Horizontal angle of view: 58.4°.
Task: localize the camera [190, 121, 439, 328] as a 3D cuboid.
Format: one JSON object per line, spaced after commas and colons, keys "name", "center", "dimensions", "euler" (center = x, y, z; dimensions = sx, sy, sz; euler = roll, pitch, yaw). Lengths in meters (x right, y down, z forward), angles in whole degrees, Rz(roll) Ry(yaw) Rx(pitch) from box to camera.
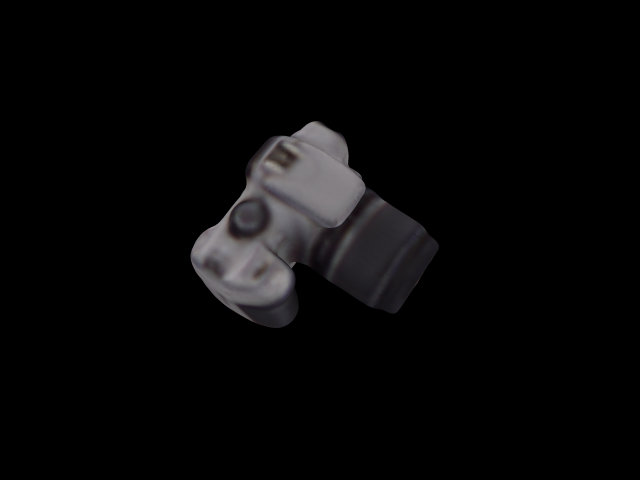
{"name": "camera", "center": [0.004, 0.001, 0.400], "dimensions": [0.136, 0.101, 0.143], "euler": [33, 74, 11]}
